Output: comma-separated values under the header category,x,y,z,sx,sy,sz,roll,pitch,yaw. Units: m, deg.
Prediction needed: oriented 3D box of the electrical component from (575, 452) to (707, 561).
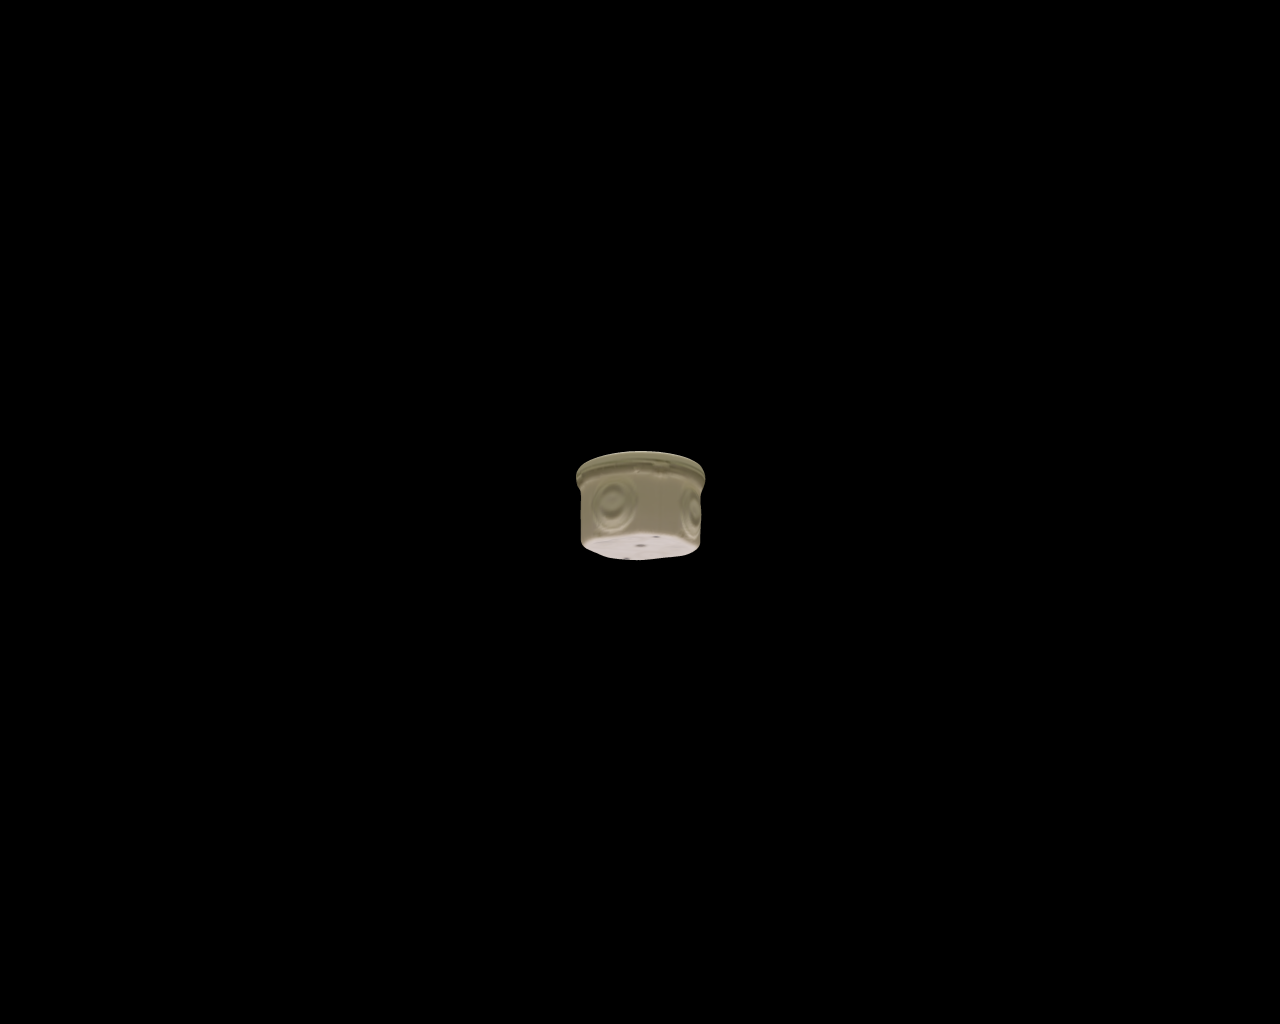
category,x,y,z,sx,sy,sz,roll,pitch,yaw
electrical component,0.001,-0.003,0.650,0.080,0.051,0.080,0,-16,0
